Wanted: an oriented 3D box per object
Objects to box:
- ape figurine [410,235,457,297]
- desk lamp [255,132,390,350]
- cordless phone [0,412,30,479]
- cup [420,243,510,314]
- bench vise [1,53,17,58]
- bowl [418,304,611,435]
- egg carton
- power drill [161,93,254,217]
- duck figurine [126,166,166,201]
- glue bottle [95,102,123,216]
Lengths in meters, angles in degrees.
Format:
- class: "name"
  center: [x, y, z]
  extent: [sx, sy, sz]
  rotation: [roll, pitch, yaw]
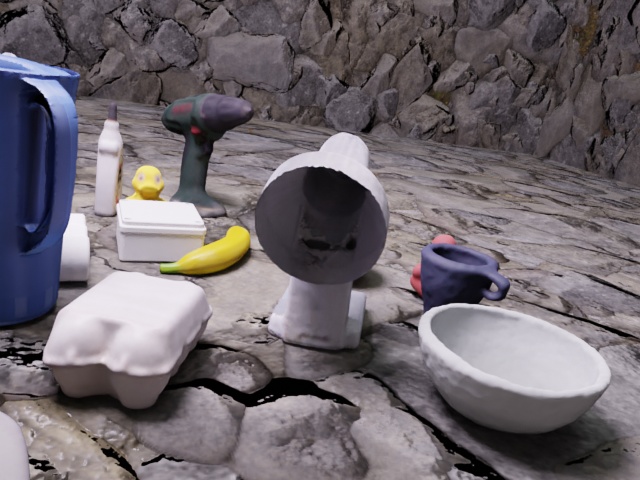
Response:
- class: "ape figurine"
  center: [0.162, 0.037, 0.770]
  extent: [0.078, 0.092, 0.076]
  rotation: [6, 17, -12]
- class: "desk lamp"
  center: [0.005, 0.002, 0.588]
  extent: [0.118, 0.213, 0.203]
  rotation: [11, 17, 5]
- class: "cordless phone"
  center: [-0.205, 0.088, 0.242]
  extent: [0.148, 0.185, 0.093]
  rotation: [-2, 20, -32]
- class: "cup"
  center: [0.167, 0.065, 0.676]
  extent: [0.092, 0.095, 0.117]
  rotation: [-4, 22, -38]
- class: "bench vise"
  center: [-0.490, -0.167, 0.858]
  extent: [0.122, 0.220, 0.207]
  rotation: [5, 17, -13]
- class: "bowl"
  center: [0.165, 0.124, 0.519]
  extent: [0.167, 0.075, 0.167]
  rotation: [9, 17, -2]
- class: "egg carton"
  center: [-0.160, 0.079, 0.496]
  extent: [0.107, 0.069, 0.150]
  rotation: [10, 17, 2]
- class: "power drill"
  center: [-0.198, -0.151, 0.983]
  extent: [0.076, 0.208, 0.228]
  rotation: [-8, 24, -44]
- class: "duck figurine"
  center: [-0.274, -0.076, 0.912]
  extent: [0.078, 0.086, 0.104]
  rotation: [3, 18, -20]
- class: "glue bottle"
  center: [-0.330, -0.129, 0.902]
  extent: [0.037, 0.173, 0.078]
  rotation: [5, 18, -15]
